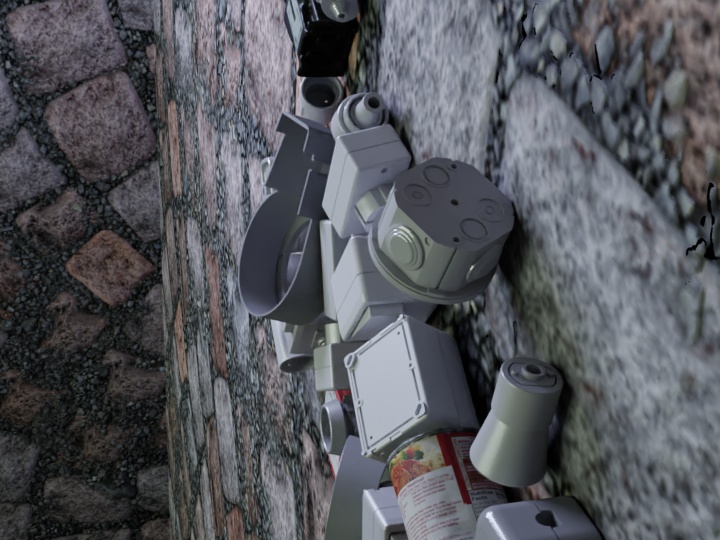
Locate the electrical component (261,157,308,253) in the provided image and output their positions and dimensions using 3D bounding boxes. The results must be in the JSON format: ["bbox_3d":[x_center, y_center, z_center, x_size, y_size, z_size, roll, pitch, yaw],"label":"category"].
[{"bbox_3d":[-0.063,-0.065,1.073,0.054,0.059,0.095,179,87,-75],"label":"electrical component"}]

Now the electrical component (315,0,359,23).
[{"bbox_3d":[-0.022,-0.244,0.904,0.043,0.043,0.081,113,149,-60],"label":"electrical component"}]

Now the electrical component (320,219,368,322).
[{"bbox_3d":[0.000,0.000,0.886,0.076,0.047,0.083,-162,68,-73],"label":"electrical component"}]

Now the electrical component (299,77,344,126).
[{"bbox_3d":[-0.037,-0.157,0.995,0.046,0.040,0.040,118,145,-73],"label":"electrical component"}]

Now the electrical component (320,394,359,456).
[{"bbox_3d":[-0.003,0.132,0.914,0.066,0.055,0.048,-110,22,-46],"label":"electrical component"}]

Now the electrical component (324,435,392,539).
[{"bbox_3d":[0.000,0.182,0.845,0.099,0.064,0.099,7,-90,-70],"label":"electrical component"}]

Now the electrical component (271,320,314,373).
[{"bbox_3d":[-0.070,0.060,1.164,0.079,0.043,0.077,111,150,-56],"label":"electrical component"}]

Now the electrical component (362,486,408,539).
[{"bbox_3d":[0.038,0.209,0.773,0.061,0.062,0.096,-133,41,-66],"label":"electrical component"}]

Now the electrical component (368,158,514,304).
[{"bbox_3d":[0.049,-0.024,0.641,0.051,0.080,0.080,111,151,-47],"label":"electrical component"}]

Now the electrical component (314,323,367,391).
[{"bbox_3d":[-0.012,0.066,0.945,0.066,0.047,0.076,151,116,-73],"label":"electrical component"}]

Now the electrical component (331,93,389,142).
[{"bbox_3d":[0.003,-0.119,0.848,0.062,0.043,0.043,134,130,-68],"label":"electrical component"}]

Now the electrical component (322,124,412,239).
[{"bbox_3d":[0.012,-0.054,0.828,0.075,0.047,0.083,60,154,29],"label":"electrical component"}]

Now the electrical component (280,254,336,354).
[{"bbox_3d":[-0.049,0.038,1.046,0.061,0.061,0.096,108,153,-54],"label":"electrical component"}]

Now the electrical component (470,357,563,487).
[{"bbox_3d":[0.089,0.081,0.596,0.044,0.044,0.065,-117,32,-55],"label":"electrical component"}]

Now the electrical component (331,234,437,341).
[{"bbox_3d":[0.018,0.018,0.794,0.096,0.062,0.061,117,145,-63],"label":"electrical component"}]

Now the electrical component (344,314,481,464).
[{"bbox_3d":[0.036,0.080,0.727,0.062,0.061,0.096,-39,44,30],"label":"electrical component"}]

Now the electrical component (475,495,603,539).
[{"bbox_3d":[0.090,0.174,0.580,0.053,0.059,0.095,-124,33,-61],"label":"electrical component"}]
